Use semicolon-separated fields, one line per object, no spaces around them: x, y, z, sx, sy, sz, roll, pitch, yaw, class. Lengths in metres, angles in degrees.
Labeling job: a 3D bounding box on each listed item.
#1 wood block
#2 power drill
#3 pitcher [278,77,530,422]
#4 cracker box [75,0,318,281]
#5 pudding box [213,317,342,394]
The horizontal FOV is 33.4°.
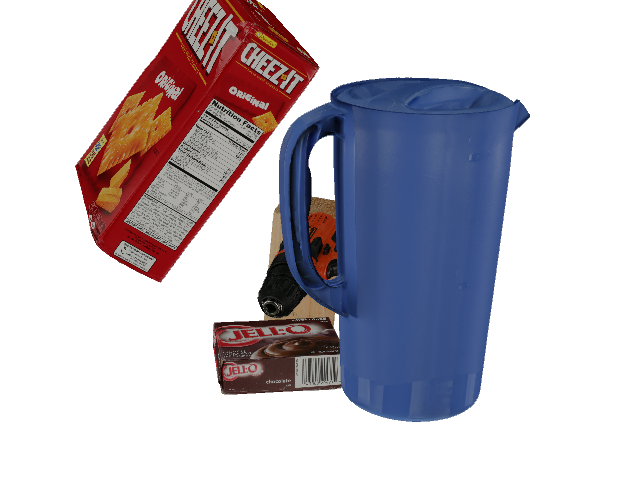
-0.023;0.049;1.486;0.090;0.206;0.090;10;22;8;wood block
0.041;0.030;1.120;0.188;0.057;0.184;6;31;16;power drill
0.061;0.006;0.784;0.149;0.243;0.144;9;20;21;pitcher
-0.110;-0.097;0.867;0.072;0.214;0.164;31;14;-29;cracker box
-0.039;0.103;0.965;0.113;0.039;0.090;0;18;-10;pudding box
